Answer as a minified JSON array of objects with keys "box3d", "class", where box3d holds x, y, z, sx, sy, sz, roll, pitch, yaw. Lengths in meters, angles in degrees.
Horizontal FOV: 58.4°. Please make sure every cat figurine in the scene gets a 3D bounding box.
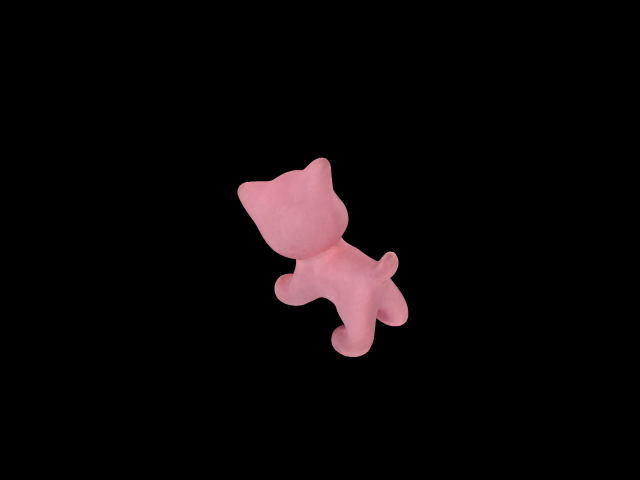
[{"box3d":[0.004,0.001,0.400,0.127,0.118,0.067,33,54,29],"class":"cat figurine"}]
